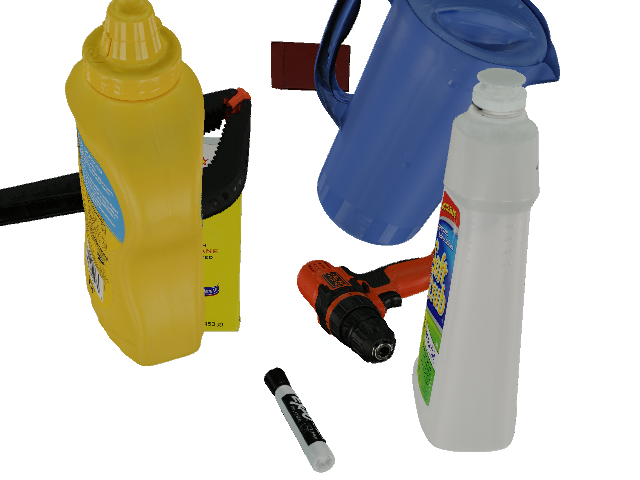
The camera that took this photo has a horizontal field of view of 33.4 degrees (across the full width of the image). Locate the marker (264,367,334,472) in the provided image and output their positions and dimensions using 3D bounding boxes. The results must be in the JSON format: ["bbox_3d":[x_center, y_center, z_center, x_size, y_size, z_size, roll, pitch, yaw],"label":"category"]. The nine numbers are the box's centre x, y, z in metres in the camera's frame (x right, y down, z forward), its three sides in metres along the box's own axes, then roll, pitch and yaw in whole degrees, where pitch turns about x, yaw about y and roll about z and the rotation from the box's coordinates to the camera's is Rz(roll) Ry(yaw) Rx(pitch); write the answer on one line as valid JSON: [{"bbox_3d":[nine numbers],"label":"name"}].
[{"bbox_3d":[-0.019,0.140,0.854,0.020,0.020,0.121,0,28,-24],"label":"marker"}]

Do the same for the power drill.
[{"bbox_3d":[0.087,0.058,1.101,0.187,0.057,0.185,-10,27,-20],"label":"power drill"}]

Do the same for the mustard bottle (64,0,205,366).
[{"bbox_3d":[-0.085,-0.031,0.499,0.058,0.096,0.192,-13,-38,-17],"label":"mustard bottle"}]

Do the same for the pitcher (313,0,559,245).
[{"bbox_3d":[0.076,-0.114,0.922,0.144,0.149,0.243,-9,-35,-33],"label":"pitcher"}]

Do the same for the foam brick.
[{"bbox_3d":[-0.011,-0.190,1.166,0.078,0.051,0.053,0,12,-16],"label":"foam brick"}]

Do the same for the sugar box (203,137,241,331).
[{"bbox_3d":[-0.118,-0.006,0.980,0.093,0.176,0.048,0,14,-5],"label":"sugar box"}]

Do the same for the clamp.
[{"bbox_3d":[-0.109,-0.026,0.724,0.209,0.165,0.036,-41,-17,-27],"label":"clamp"}]

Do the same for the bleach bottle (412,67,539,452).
[{"bbox_3d":[0.101,0.010,0.680,0.068,0.251,0.102,0,30,-1],"label":"bleach bottle"}]
